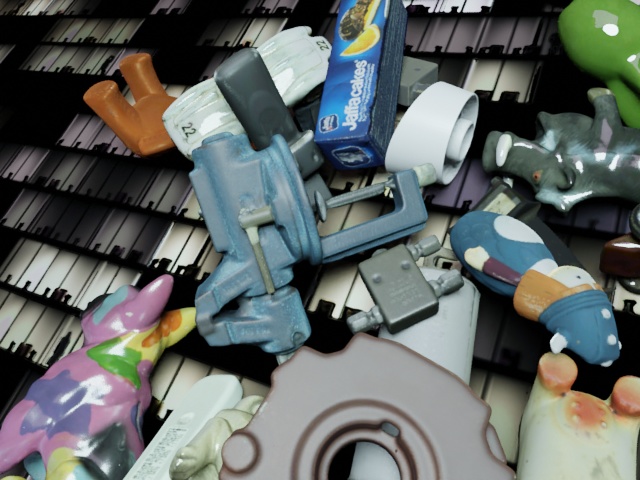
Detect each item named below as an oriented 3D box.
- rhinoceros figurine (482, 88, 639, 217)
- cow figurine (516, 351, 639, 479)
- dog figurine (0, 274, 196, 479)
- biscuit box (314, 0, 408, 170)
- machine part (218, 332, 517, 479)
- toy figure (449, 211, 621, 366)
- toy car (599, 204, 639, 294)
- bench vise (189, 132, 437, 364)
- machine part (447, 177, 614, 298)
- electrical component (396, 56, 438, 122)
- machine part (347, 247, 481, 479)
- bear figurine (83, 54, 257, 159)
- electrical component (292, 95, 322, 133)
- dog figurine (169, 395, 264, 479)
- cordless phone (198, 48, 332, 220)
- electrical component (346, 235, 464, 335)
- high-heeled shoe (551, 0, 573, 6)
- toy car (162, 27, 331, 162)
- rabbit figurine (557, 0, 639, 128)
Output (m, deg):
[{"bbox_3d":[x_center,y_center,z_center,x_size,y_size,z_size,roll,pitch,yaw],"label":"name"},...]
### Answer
[{"bbox_3d":[0.243,-0.067,0.476,0.191,0.073,0.112,19,77,28],"label":"rhinoceros figurine"},{"bbox_3d":[0.150,0.185,0.331,0.086,0.127,0.195,10,48,19],"label":"cow figurine"},{"bbox_3d":[-0.181,0.140,0.484,0.192,0.108,0.219,29,71,33],"label":"dog figurine"},{"bbox_3d":[0.047,-0.173,0.561,0.059,0.062,0.202,-2,66,26],"label":"biscuit box"},{"bbox_3d":[0.028,0.145,0.329,0.179,0.056,0.179,-1,62,2],"label":"machine part"},{"bbox_3d":[0.153,0.028,0.388,0.064,0.057,0.155,-24,35,-11],"label":"toy figure"},{"bbox_3d":[0.316,-0.004,0.393,0.202,0.089,0.053,-6,58,19],"label":"toy car"},{"bbox_3d":[-0.003,-0.001,0.474,0.241,0.129,0.223,-19,87,-8],"label":"bench vise"},{"bbox_3d":[0.176,0.013,0.457,0.084,0.039,0.139,-48,57,12],"label":"machine part"},{"bbox_3d":[0.090,-0.172,0.613,0.102,0.045,0.078,22,49,29],"label":"electrical component"},{"bbox_3d":[0.076,0.110,0.419,0.079,0.079,0.243,3,62,23],"label":"machine part"},{"bbox_3d":[-0.156,-0.160,0.648,0.196,0.131,0.120,-4,41,26],"label":"bear figurine"},{"bbox_3d":[0.007,-0.157,0.631,0.075,0.047,0.119,-22,55,7],"label":"electrical component"},{"bbox_3d":[-0.018,0.221,0.387,0.191,0.121,0.172,19,71,14],"label":"dog figurine"},{"bbox_3d":[-0.076,-0.085,0.532,0.146,0.184,0.089,-36,54,-3],"label":"cordless phone"},{"bbox_3d":[0.058,0.034,0.410,0.094,0.021,0.063,-26,57,-3],"label":"electrical component"},{"bbox_3d":[0.218,-0.299,0.646,0.249,0.086,0.145,-13,86,33],"label":"high-heeled shoe"},{"bbox_3d":[-0.071,-0.157,0.577,0.202,0.056,0.073,-35,82,-7],"label":"toy car"},{"bbox_3d":[0.305,-0.176,0.491,0.170,0.121,0.159,-4,79,2],"label":"rabbit figurine"}]
